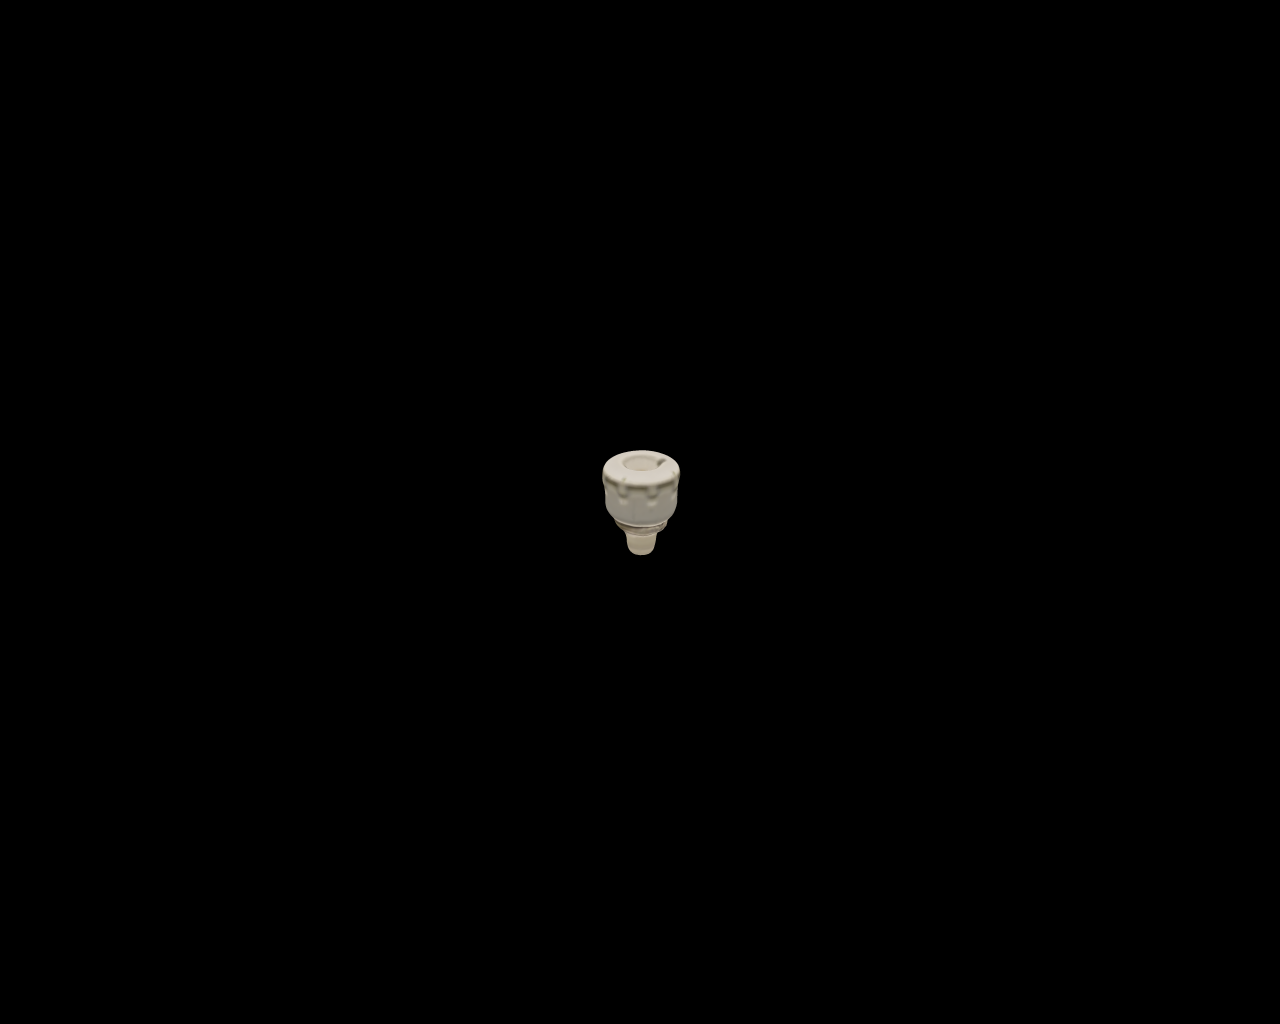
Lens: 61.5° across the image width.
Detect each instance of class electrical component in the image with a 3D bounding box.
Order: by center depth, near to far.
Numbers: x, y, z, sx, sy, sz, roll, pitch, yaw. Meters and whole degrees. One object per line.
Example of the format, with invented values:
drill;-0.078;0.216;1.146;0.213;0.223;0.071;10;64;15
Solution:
electrical component;0.001;-0.003;0.650;0.048;0.062;0.048;0;26;0
